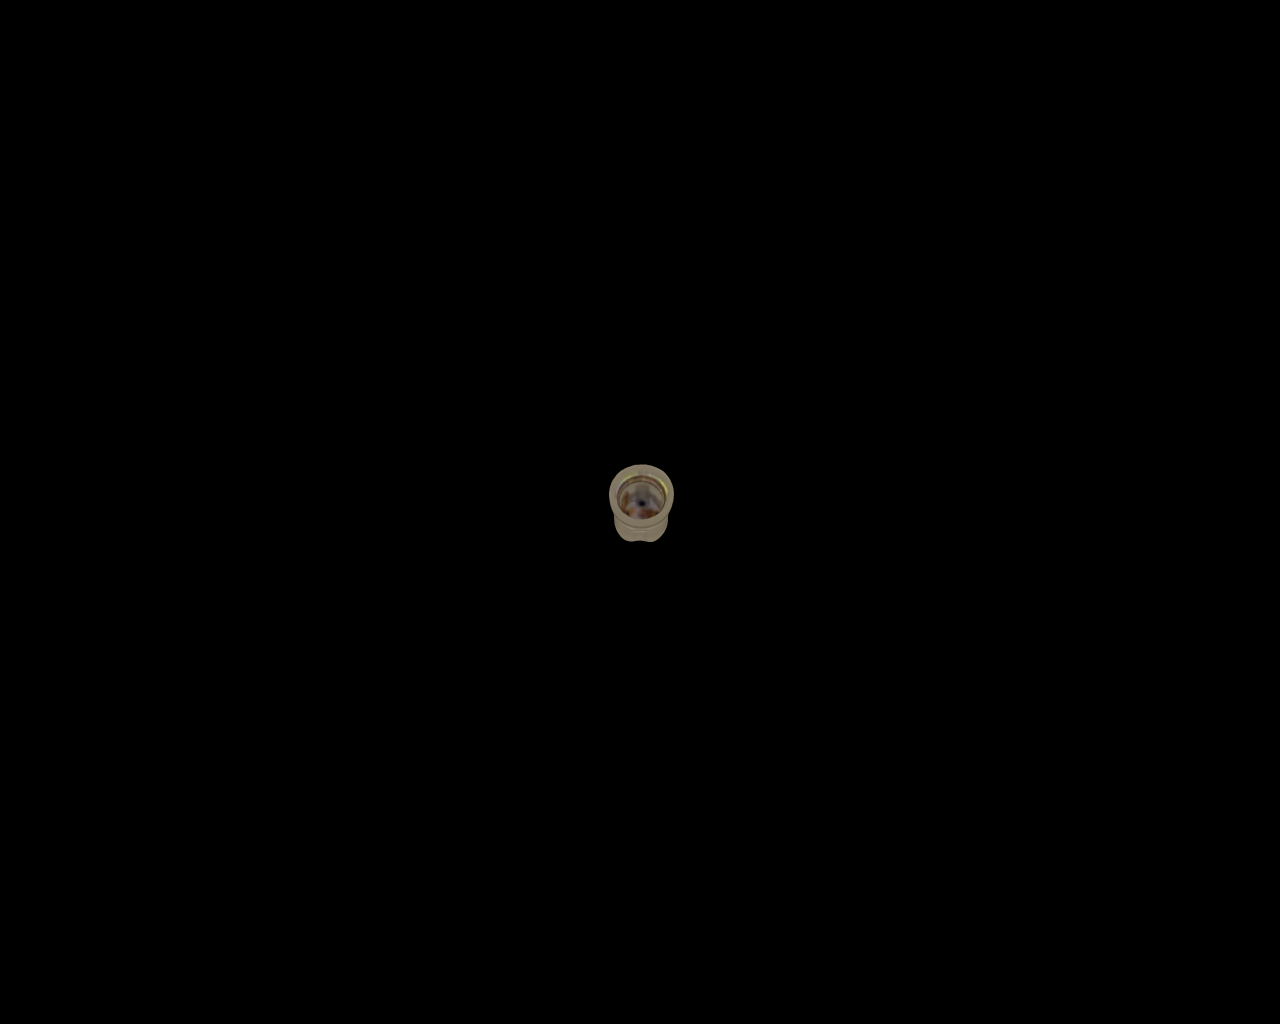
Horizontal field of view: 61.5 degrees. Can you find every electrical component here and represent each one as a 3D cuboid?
[{"bbox_3d":[0.001,-0.003,0.650,0.040,0.040,0.046,0,-25,0],"label":"electrical component"}]
